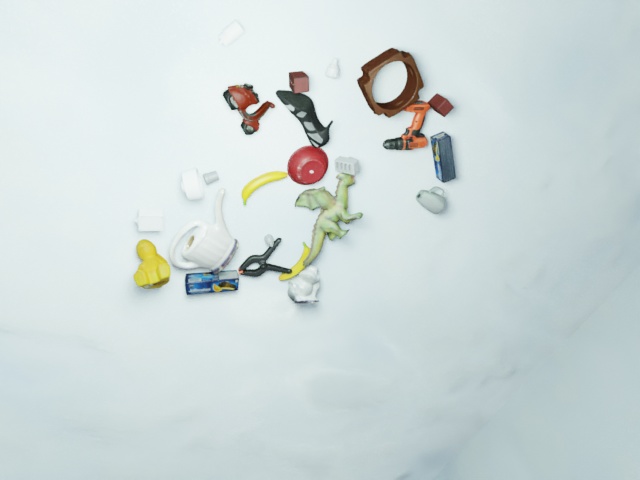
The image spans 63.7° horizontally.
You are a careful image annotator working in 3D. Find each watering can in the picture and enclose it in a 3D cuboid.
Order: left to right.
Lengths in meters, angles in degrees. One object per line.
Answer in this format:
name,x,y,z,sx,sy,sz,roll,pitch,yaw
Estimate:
watering can,-0.386,-0.012,1.861,0.222,0.106,0.345,34,105,-35

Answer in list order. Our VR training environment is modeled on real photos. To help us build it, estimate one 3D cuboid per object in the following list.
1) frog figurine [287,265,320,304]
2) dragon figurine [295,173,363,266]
frog figurine,-0.065,0.181,2.129,0.137,0.122,0.160,3,84,-14
dragon figurine,0.006,-0.100,1.986,0.408,0.124,0.240,-45,108,7
